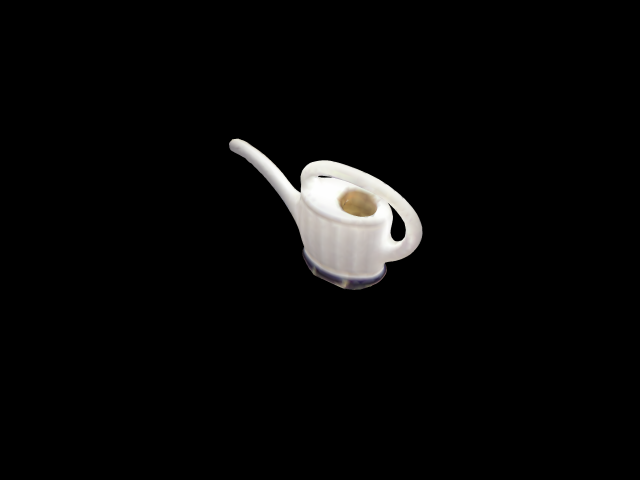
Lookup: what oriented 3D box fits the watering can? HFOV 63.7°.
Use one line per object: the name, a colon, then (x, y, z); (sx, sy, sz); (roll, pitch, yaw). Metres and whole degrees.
watering can: (0.003, -0.043, 0.850); (0.350, 0.219, 0.106); (23, 47, 23)
